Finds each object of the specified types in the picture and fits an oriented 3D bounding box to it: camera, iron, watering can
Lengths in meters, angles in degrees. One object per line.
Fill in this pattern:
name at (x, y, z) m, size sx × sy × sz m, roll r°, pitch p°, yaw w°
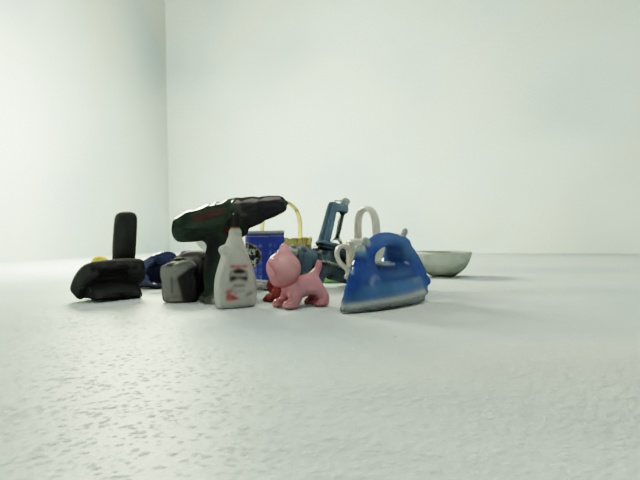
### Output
camera at (-0.239, 0.072, 1.181) m, size 0.136 × 0.101 × 0.143 m, roll -1°, pitch 1°, yaw 11°
iron at (0.111, 0.049, 1.049) m, size 0.118 × 0.141 × 0.259 m, roll 0°, pitch 1°, yaw 33°
watering can at (0.116, 0.018, 1.334) m, size 0.100 × 0.194 × 0.173 m, roll 0°, pitch 2°, yaw 43°

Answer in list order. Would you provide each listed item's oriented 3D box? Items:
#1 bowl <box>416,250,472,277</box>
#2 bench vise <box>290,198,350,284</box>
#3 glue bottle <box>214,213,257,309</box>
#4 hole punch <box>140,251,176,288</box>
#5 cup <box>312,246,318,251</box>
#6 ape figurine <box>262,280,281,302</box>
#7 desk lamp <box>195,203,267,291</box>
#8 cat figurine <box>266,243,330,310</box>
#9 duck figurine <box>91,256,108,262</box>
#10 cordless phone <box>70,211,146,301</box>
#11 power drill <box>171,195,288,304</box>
bowl at (0.353, 0.069, 1.647) m, size 0.167 × 0.075 × 0.167 m, roll -1°, pitch 1°, yaw 0°
bench vise at (0.022, 0.005, 1.397) m, size 0.121 × 0.220 × 0.208 m, roll 0°, pitch 2°, yaw 43°
glue bottle at (-0.155, 0.037, 1.046) m, size 0.078 × 0.173 × 0.037 m, roll -2°, pitch 1°, yaw -35°
hole punch at (-0.424, 0.075, 1.441) m, size 0.101 × 0.091 × 0.109 m, roll 0°, pitch 1°, yaw 18°
cup at (0.036, 0.063, 1.651) m, size 0.117 × 0.095 × 0.092 m, roll 0°, pitch 1°, yaw 28°
ape figurine at (-0.077, 0.075, 1.119) m, size 0.076 × 0.092 × 0.078 m, roll -1°, pitch 1°, yaw 4°
desk lamp at (-0.203, 0.012, 1.363) m, size 0.202 × 0.213 × 0.118 m, roll 0°, pitch 1°, yaw 32°
cat figurine at (-0.046, 0.064, 1.036) m, size 0.128 × 0.118 × 0.067 m, roll -1°, pitch 1°, yaw -33°
duck figurine at (-0.502, 0.080, 1.316) m, size 0.104 × 0.086 × 0.078 m, roll 0°, pitch 2°, yaw 42°
cordless phone at (-0.441, 0.032, 1.200) m, size 0.093 × 0.185 × 0.148 m, roll 0°, pitch 1°, yaw 34°
power drill at (-0.174, 0.018, 1.122) m, size 0.229 × 0.208 × 0.076 m, roll -1°, pitch 1°, yaw 4°
